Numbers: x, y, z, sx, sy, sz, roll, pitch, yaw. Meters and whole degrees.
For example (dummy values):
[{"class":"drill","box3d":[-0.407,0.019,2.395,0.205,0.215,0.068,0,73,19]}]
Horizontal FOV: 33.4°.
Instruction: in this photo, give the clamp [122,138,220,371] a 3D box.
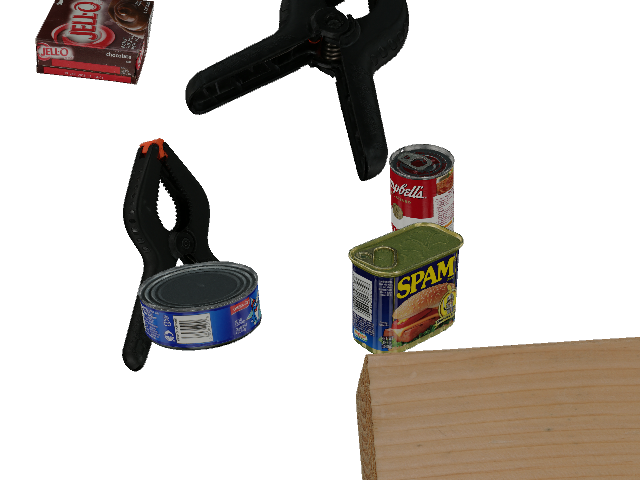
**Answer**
[{"class":"clamp","box3d":[-0.130,0.008,1.019,0.036,0.210,0.164,-7,0,44]}]

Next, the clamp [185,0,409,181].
[{"class":"clamp","box3d":[0.013,-0.110,0.635,0.120,0.171,0.039,33,-29,6]}]

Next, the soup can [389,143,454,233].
[{"class":"soup can","box3d":[0.108,-0.043,1.139,0.068,0.102,0.068,-3,35,2]}]

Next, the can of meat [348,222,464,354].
[{"class":"can of meat","box3d":[0.073,0.042,0.920,0.101,0.084,0.058,-21,33,-35]}]

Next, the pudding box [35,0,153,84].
[{"class":"pudding box","box3d":[-0.203,-0.186,0.968,0.090,0.039,0.113,7,33,-5]}]

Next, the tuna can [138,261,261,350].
[{"class":"tuna can","box3d":[-0.086,0.046,0.765,0.086,0.034,0.086,-5,20,2]}]

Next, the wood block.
[{"class":"wood block","box3d":[0.126,0.107,0.557,0.206,0.091,0.090,-3,-22,-3]}]
